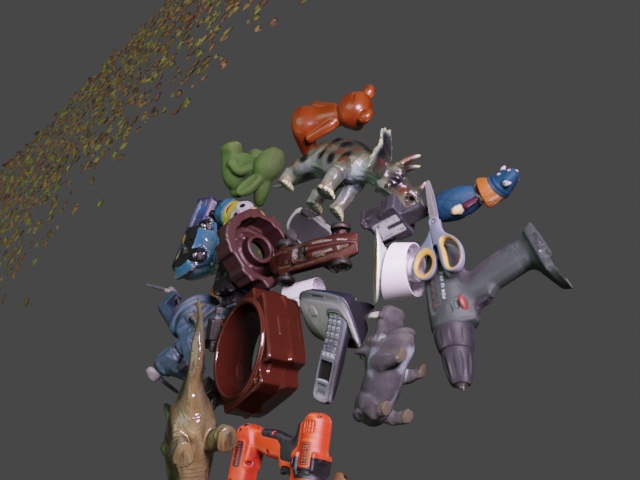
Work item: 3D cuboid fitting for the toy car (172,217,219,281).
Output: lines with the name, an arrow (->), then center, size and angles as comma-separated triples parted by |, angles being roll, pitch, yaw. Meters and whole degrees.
toy car -> -0.274, 0.033, 1.272 | 0.109, 0.103, 0.162 | -25, 42, 42

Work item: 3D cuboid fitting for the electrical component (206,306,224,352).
electrical component -> -0.197, 0.180, 1.088 | 0.021, 0.063, 0.094 | 6, 89, 54

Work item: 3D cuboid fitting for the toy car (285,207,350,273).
toy car -> -0.002, -0.003, 1.087 | 0.073, 0.056, 0.202 | -57, 44, 6

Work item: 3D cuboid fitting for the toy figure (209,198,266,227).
toy figure -> -0.194, -0.056, 1.283 | 0.180, 0.089, 0.082 | 11, 86, 55

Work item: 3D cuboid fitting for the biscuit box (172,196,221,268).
biscuit box -> -0.304, -0.010, 1.365 | 0.063, 0.059, 0.202 | -4, 60, 41

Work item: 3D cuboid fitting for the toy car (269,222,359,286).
toy car -> -0.016, 0.026, 1.009 | 0.202, 0.053, 0.089 | -17, 59, 36

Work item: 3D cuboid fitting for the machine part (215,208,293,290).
machine part -> -0.131, 0.023, 1.097 | 0.056, 0.179, 0.179 | -31, 45, 38

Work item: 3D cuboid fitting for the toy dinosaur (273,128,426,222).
toy dinosaur -> 0.039, -0.151, 1.113 | 0.192, 0.131, 0.405 | -47, 36, -12

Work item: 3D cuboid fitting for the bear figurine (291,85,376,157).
bear figurine -> 0.039, -0.263, 1.204 | 0.196, 0.131, 0.120 | -9, 57, 17

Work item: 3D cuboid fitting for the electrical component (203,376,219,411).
electrical component -> -0.241, 0.327, 1.094 | 0.102, 0.045, 0.078 | -38, 15, 13

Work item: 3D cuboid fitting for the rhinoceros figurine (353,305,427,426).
rhinoceros figurine -> 0.105, 0.198, 0.847 | 0.112, 0.073, 0.190 | -11, 57, 51

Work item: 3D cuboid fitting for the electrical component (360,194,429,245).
electrical component -> 0.138, -0.041, 0.962 | 0.119, 0.074, 0.048 | -33, 23, 27

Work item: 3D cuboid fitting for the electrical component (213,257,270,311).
electrical component -> -0.159, 0.092, 1.123 | 0.058, 0.114, 0.134 | -24, 49, 35

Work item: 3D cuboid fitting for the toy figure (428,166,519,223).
toy figure -> 0.259, -0.075, 0.897 | 0.155, 0.057, 0.064 | -21, 56, 26

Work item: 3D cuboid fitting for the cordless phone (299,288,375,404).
cordless phone -> 0.009, 0.181, 0.929 | 0.147, 0.088, 0.184 | 0, 70, 54

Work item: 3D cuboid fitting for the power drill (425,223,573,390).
power drill -> 0.253, 0.082, 0.787 | 0.207, 0.086, 0.232 | -37, 40, 28

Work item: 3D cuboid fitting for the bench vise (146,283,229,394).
bench vise -> -0.299, 0.191, 1.166 | 0.223, 0.128, 0.241 | -48, 48, 0

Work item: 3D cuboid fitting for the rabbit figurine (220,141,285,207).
rabbit figurine -> -0.161, -0.169, 1.296 | 0.170, 0.121, 0.159 | -8, 65, 43

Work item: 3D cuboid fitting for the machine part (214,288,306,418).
machine part -> -0.118, 0.206, 0.990 | 0.201, 0.087, 0.201 | -47, 39, 36

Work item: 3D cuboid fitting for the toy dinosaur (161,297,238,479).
toy dinosaur -> -0.229, 0.345, 0.952 | 0.199, 0.105, 0.471 | 8, 89, 62
